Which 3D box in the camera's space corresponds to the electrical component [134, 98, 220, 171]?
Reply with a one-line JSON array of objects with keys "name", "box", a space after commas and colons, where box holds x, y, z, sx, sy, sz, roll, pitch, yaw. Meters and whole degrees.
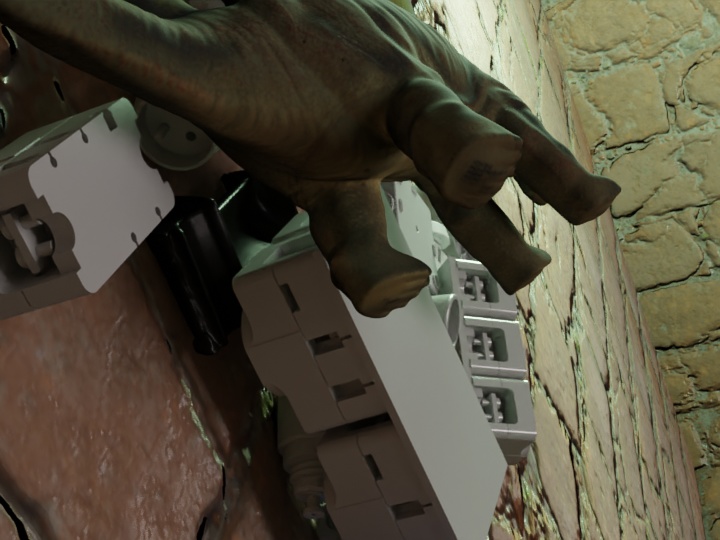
[{"name": "electrical component", "box": [-0.095, -0.103, 0.563, 0.077, 0.043, 0.079, -75, 144, -57]}]

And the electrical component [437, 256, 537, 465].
[{"name": "electrical component", "box": [0.089, 0.078, 0.851, 0.089, 0.062, 0.150, 125, -34, -53]}]

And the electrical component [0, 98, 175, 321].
[{"name": "electrical component", "box": [-0.119, -0.023, 0.410, 0.089, 0.056, 0.050, -66, 137, -62]}]

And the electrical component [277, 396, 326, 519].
[{"name": "electrical component", "box": [-0.026, 0.100, 0.603, 0.040, 0.040, 0.078, 51, 30, -50]}]

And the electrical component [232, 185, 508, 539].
[{"name": "electrical component", "box": [0.008, 0.062, 0.576, 0.186, 0.060, 0.105, 65, 24, -14]}]

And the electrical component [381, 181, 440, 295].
[{"name": "electrical component", "box": [0.023, -0.026, 0.834, 0.099, 0.048, 0.099, 48, 32, -53]}]

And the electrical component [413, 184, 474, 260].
[{"name": "electrical component", "box": [0.086, -0.045, 1.004, 0.099, 0.064, 0.099, -15, 90, -71]}]

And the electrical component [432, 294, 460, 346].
[{"name": "electrical component", "box": [0.038, 0.037, 0.798, 0.044, 0.065, 0.044, 4, 90, -72]}]

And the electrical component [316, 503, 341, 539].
[{"name": "electrical component", "box": [-0.002, 0.157, 0.639, 0.061, 0.035, 0.035, 55, 27, -52]}]

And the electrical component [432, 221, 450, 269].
[{"name": "electrical component", "box": [0.053, -0.009, 0.913, 0.066, 0.048, 0.055, 42, 45, -58]}]

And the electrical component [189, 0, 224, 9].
[{"name": "electrical component", "box": [-0.066, -0.160, 0.631, 0.080, 0.051, 0.080, -156, -90, -87]}]
